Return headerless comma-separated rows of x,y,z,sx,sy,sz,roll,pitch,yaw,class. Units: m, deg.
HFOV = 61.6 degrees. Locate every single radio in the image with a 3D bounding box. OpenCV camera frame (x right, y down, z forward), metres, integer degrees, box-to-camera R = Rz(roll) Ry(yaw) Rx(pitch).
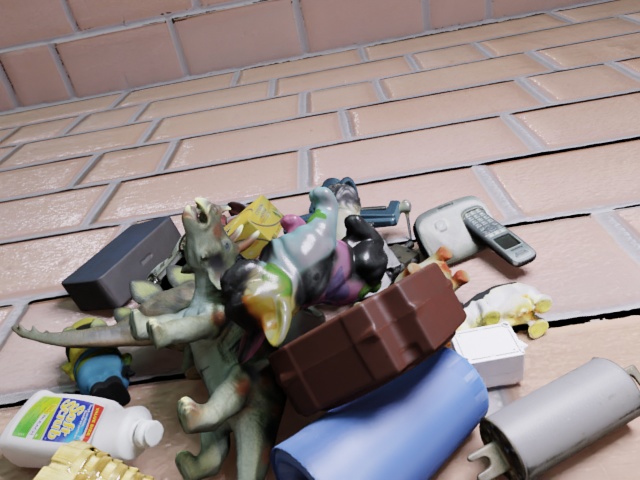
-0.388,0.045,1.071,0.131,0.073,0.230,-10,27,30,radio

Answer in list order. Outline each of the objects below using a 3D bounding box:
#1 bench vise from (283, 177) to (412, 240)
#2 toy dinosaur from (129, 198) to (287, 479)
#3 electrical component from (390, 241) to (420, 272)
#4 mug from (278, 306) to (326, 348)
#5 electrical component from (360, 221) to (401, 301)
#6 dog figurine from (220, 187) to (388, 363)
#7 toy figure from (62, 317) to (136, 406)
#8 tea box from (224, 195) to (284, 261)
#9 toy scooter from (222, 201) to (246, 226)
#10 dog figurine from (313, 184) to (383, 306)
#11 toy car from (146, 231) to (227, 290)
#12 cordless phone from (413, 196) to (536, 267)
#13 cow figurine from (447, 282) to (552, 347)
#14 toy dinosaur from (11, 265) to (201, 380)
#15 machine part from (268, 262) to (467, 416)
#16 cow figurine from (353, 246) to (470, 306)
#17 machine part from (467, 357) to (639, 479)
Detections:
0.054,-0.042,1.044,0.241,0.128,0.224,-2,35,23,bench vise
-0.107,0.155,0.667,0.192,0.405,0.131,-16,-13,-32,toy dinosaur
0.149,0.032,0.977,0.094,0.021,0.063,-31,36,-31,electrical component
-0.028,0.144,0.761,0.109,0.107,0.081,11,17,-45,mug
0.069,0.045,0.911,0.115,0.058,0.134,-22,57,-12,electrical component
-0.018,0.058,0.645,0.108,0.191,0.219,-30,27,45,dog figurine
-0.339,0.186,0.824,0.082,0.089,0.180,9,12,-35,toy figure
-0.151,0.004,1.005,0.169,0.068,0.098,-36,18,28,tea box
-0.197,-0.036,1.158,0.184,0.075,0.135,-23,32,-23,toy scooter
0.001,0.000,0.863,0.172,0.121,0.191,-12,41,-7,dog figurine
-0.239,0.047,0.947,0.201,0.073,0.056,-44,40,24,toy car
0.262,0.009,0.923,0.147,0.088,0.184,-21,36,-16,cordless phone
0.238,0.106,0.781,0.167,0.068,0.098,-13,25,-8,cow figurine
-0.208,0.118,0.830,0.471,0.105,0.199,-7,26,-28,toy dinosaur
0.058,0.115,0.626,0.201,0.087,0.201,-34,-11,28,machine part
0.128,0.091,0.810,0.195,0.127,0.085,-23,68,-45,cow figurine
0.271,0.200,0.607,0.243,0.079,0.079,-22,32,-15,machine part
